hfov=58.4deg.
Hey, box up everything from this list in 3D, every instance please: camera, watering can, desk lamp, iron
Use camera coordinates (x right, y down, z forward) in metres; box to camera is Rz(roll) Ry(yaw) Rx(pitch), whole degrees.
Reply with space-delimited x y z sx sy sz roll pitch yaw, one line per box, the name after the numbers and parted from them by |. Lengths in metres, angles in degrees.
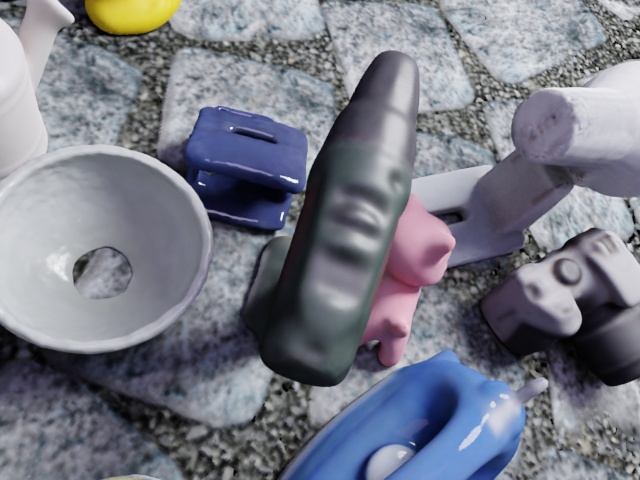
0.253 0.069 0.536 0.143 0.100 0.136 -23 75 -25 | camera
-0.262 -0.129 0.415 0.101 0.194 0.173 23 62 -6 | watering can
0.207 -0.066 0.519 0.204 0.213 0.118 -13 71 -22 | desk lamp
0.049 0.176 0.402 0.259 0.141 0.118 -31 78 -26 | iron

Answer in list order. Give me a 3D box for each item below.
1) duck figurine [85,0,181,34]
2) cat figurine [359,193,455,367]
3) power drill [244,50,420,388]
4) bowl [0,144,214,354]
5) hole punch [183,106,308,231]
-0.181 -0.261 0.562 0.105 0.086 0.077 -37 81 -27 | duck figurine
0.073 0.031 0.489 0.067 0.117 0.128 22 62 -6 | cat figurine
0.004 0.002 0.429 0.076 0.208 0.230 19 62 -8 | power drill
-0.170 0.014 0.446 0.168 0.074 0.167 7 65 -14 | bowl
-0.067 -0.075 0.510 0.109 0.091 0.101 13 63 -11 | hole punch
